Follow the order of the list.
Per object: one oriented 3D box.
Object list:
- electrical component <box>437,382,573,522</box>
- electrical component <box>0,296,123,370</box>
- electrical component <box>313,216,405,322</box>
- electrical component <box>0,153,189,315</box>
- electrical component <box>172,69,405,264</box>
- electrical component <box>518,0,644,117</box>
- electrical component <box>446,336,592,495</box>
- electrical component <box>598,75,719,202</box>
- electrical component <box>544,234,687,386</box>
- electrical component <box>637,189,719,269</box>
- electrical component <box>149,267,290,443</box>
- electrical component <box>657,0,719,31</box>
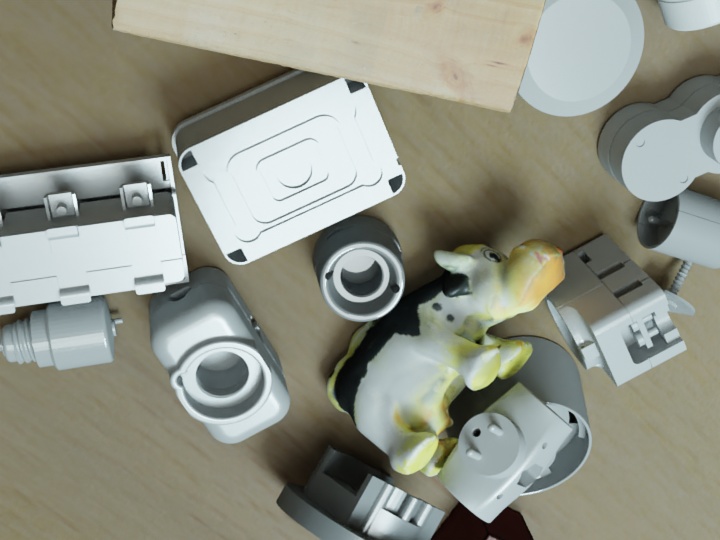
[{"bbox_3d":[0.082,0.106,0.642,0.077,0.043,0.079,-49,153,2],"label":"electrical component"},{"bbox_3d":[-0.180,0.039,0.633,0.078,0.040,0.040,-8,116,-9],"label":"electrical component"},{"bbox_3d":[0.000,0.000,0.645,0.055,0.047,0.055,-1,108,-4],"label":"electrical component"},{"bbox_3d":[-0.161,-0.015,0.599,0.121,0.063,0.078,-8,116,-8],"label":"electrical component"},{"bbox_3d":[-0.041,-0.064,0.606,0.113,0.057,0.078,-25,117,0],"label":"electrical component"},{"bbox_3d":[0.115,-0.132,0.612,0.080,0.051,0.080,-5,115,-10],"label":"electrical component"},{"bbox_3d":[0.107,0.102,0.726,0.099,0.064,0.099,-3,127,-4],"label":"electrical component"},{"bbox_3d":[0.220,-0.083,0.645,0.138,0.073,0.052,-24,117,-1],"label":"electrical component"},{"bbox_3d":[0.153,0.025,0.672,0.056,0.089,0.050,-28,117,2],"label":"electrical component"},{"bbox_3d":[0.224,-0.024,0.691,0.081,0.043,0.043,15,111,-19],"label":"electrical component"},{"bbox_3d":[-0.085,0.054,0.650,0.054,0.059,0.095,-28,117,2],"label":"electrical component"},{"bbox_3d":[0.225,-0.199,0.604,0.138,0.052,0.073,-27,117,0],"label":"electrical component"}]
